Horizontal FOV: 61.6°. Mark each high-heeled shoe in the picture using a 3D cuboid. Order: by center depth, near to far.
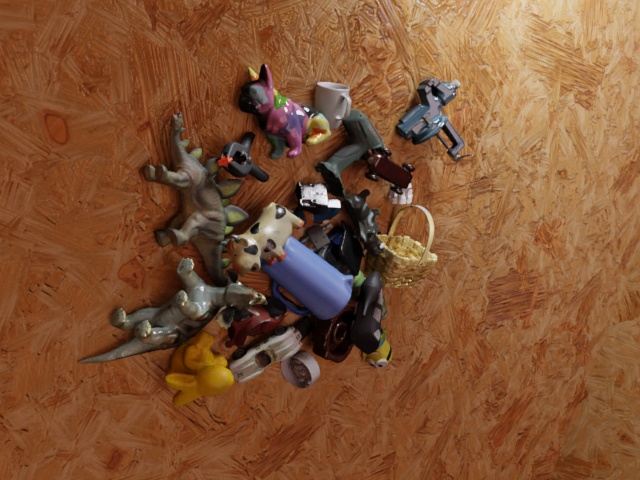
[{"bbox_3d":[0.140,0.206,1.507,0.248,0.086,0.145,85,20,-49],"label":"high-heeled shoe"}]

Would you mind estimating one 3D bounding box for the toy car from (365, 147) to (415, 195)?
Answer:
[{"bbox_3d":[0.188,-0.184,1.446,0.202,0.053,0.089,16,99,-53],"label":"toy car"}]

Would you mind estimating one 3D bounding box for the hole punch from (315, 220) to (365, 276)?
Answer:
[{"bbox_3d":[0.055,0.033,1.459,0.142,0.092,0.116,54,38,-31],"label":"hole punch"}]

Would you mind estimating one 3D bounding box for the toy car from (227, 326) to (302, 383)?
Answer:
[{"bbox_3d":[-0.137,0.288,1.365,0.202,0.056,0.073,-28,120,-9],"label":"toy car"}]

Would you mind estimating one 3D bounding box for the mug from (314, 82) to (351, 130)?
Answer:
[{"bbox_3d":[0.034,-0.324,1.325,0.081,0.110,0.107,-20,130,-43],"label":"mug"}]

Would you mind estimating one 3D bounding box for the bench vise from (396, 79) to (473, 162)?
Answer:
[{"bbox_3d":[0.343,-0.333,1.533,0.223,0.129,0.240,-46,108,-10],"label":"bench vise"}]

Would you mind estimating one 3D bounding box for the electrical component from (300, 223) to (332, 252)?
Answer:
[{"bbox_3d":[-0.003,-0.004,1.402,0.094,0.021,0.063,-31,78,-4],"label":"electrical component"}]

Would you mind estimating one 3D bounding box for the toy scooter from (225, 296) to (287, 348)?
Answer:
[{"bbox_3d":[-0.168,0.208,1.324,0.184,0.075,0.135,1,126,-55],"label":"toy scooter"}]

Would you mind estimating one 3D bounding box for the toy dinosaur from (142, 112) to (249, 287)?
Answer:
[{"bbox_3d":[-0.256,-0.048,1.175,0.198,0.105,0.470,-24,123,-35],"label":"toy dinosaur"}]

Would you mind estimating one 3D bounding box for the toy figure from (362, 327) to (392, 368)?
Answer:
[{"bbox_3d":[0.167,0.306,1.612,0.089,0.082,0.180,-35,118,-27],"label":"toy figure"}]

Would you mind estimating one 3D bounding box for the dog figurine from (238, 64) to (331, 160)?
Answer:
[{"bbox_3d":[-0.086,-0.304,1.234,0.191,0.109,0.219,-35,119,-24],"label":"dog figurine"}]

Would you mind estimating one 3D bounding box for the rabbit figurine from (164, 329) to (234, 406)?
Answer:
[{"bbox_3d":[-0.271,0.296,1.213,0.162,0.173,0.121,-27,121,-34],"label":"rabbit figurine"}]

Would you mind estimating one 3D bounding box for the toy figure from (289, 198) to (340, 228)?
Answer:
[{"bbox_3d":[-0.021,-0.064,1.379,0.154,0.064,0.057,-21,150,-28],"label":"toy figure"}]

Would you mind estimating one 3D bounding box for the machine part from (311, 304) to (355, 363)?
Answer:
[{"bbox_3d":[0.044,0.253,1.492,0.179,0.056,0.179,-27,124,-48],"label":"machine part"}]

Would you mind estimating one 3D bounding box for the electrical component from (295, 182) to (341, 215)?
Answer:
[{"bbox_3d":[-0.002,-0.101,1.346,0.119,0.047,0.075,5,58,-12],"label":"electrical component"}]

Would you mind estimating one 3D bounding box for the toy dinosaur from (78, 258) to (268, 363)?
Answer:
[{"bbox_3d":[-0.306,0.172,1.169,0.405,0.131,0.192,-31,140,10],"label":"toy dinosaur"}]

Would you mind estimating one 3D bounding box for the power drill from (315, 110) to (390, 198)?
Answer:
[{"bbox_3d":[0.094,-0.208,1.414,0.207,0.086,0.231,-45,133,-14],"label":"power drill"}]

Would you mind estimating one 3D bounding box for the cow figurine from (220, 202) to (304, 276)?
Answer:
[{"bbox_3d":[-0.133,-0.003,1.196,0.127,0.085,0.195,42,57,-18],"label":"cow figurine"}]

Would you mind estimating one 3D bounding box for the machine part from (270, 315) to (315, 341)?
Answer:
[{"bbox_3d":[-0.073,0.253,1.440,0.139,0.039,0.084,-30,114,-27],"label":"machine part"}]

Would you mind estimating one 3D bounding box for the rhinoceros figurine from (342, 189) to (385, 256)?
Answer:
[{"bbox_3d":[0.124,-0.046,1.454,0.190,0.073,0.112,63,23,-25],"label":"rhinoceros figurine"}]
